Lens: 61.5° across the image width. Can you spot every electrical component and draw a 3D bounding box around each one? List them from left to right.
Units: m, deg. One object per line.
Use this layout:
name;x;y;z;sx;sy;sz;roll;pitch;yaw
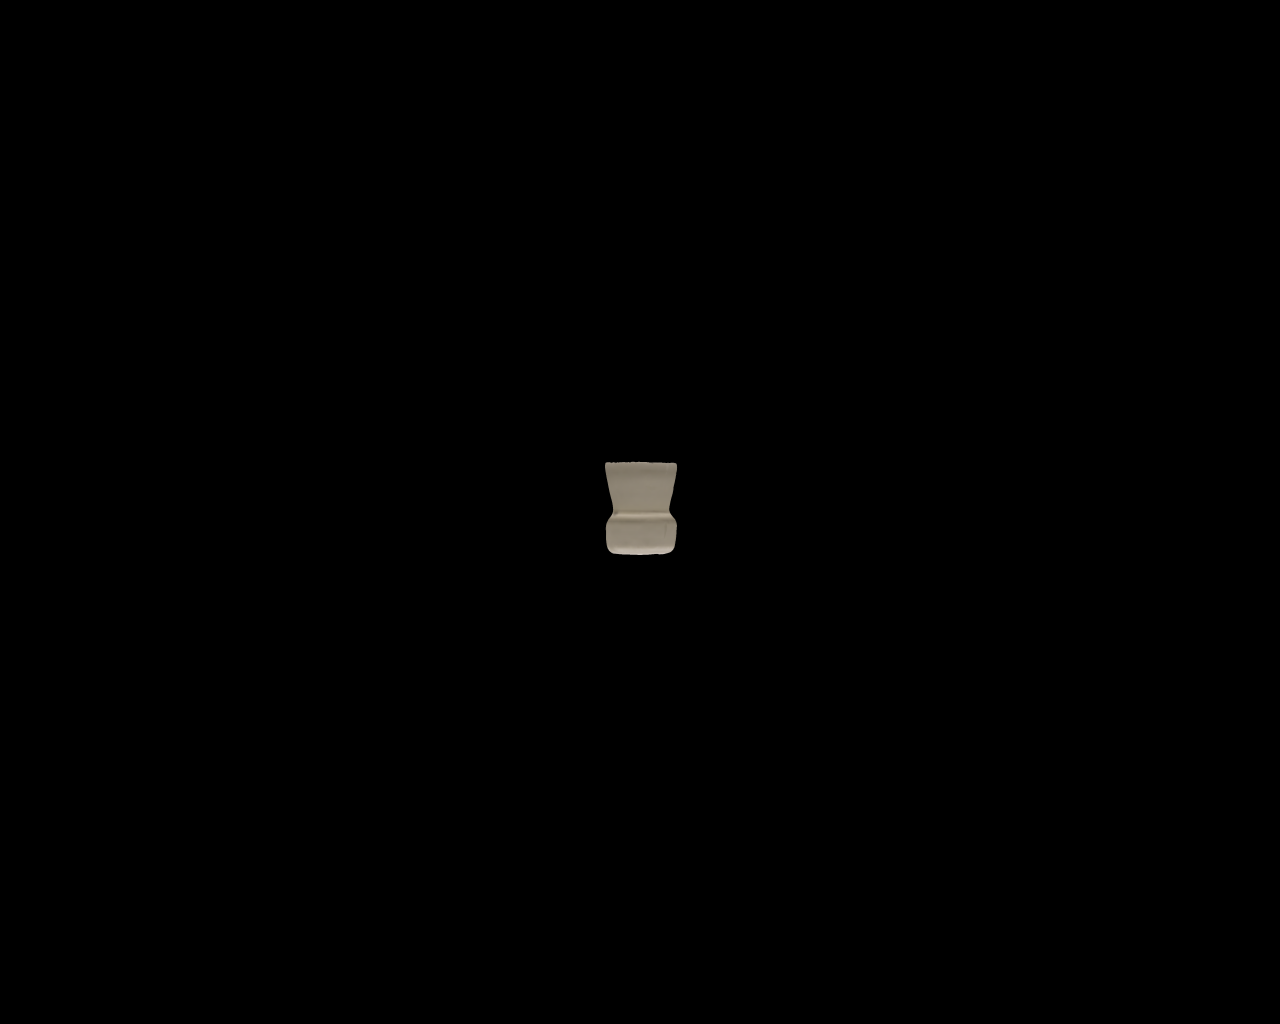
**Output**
electrical component;0.001;-0.003;0.650;0.045;0.055;0.045;0;0;0
